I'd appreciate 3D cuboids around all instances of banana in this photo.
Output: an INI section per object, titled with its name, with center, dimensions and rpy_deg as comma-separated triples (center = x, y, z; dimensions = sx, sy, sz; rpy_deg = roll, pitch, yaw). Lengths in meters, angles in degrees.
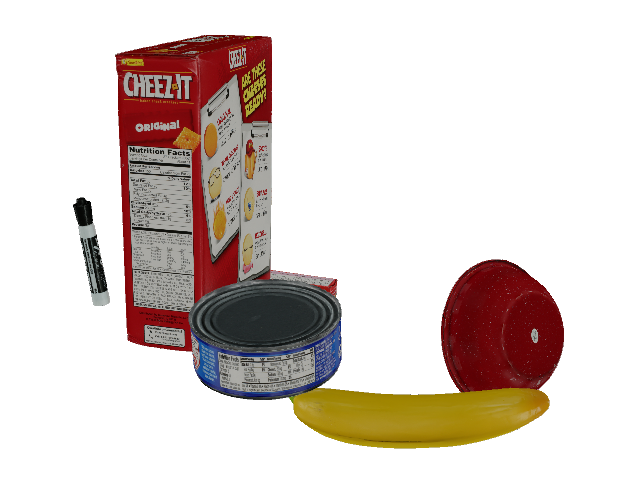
[banana]
center = 0.062, 0.122, 0.766
dimensions = 0.198, 0.037, 0.069
rpy_deg = 2, 27, 15

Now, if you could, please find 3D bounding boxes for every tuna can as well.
[tuna can]
center = -0.030, 0.055, 0.601
dimensions = 0.086, 0.034, 0.086
rpy_deg = -2, 23, 1

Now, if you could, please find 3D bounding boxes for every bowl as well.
[bowl]
center = 0.205, 0.099, 1.122
dimensions = 0.161, 0.162, 0.055
rpy_deg = 0, -3, -35

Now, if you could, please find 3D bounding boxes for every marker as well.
[marker]
center = -0.245, 0.012, 1.142
dimensions = 0.020, 0.121, 0.020
rpy_deg = -6, 20, 2

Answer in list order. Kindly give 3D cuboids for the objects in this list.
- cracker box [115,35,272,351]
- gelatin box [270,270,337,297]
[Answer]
[cracker box]
center = -0.092, -0.043, 0.815
dimensions = 0.072, 0.214, 0.164
rpy_deg = 4, 16, 14
[gelatin box]
center = -0.031, 0.069, 1.009
dimensions = 0.089, 0.073, 0.030
rpy_deg = 7, 17, 15
